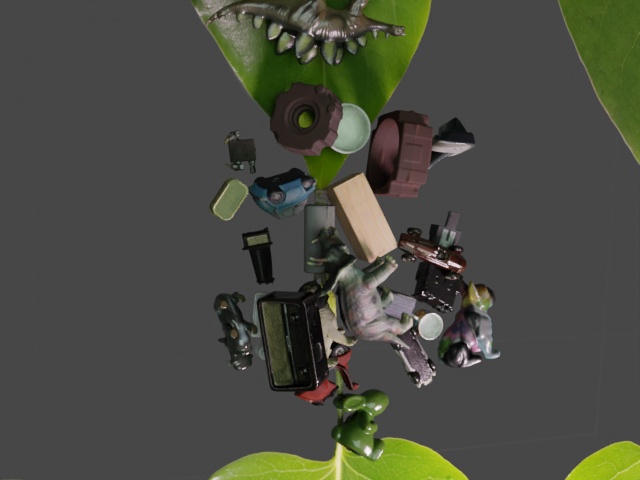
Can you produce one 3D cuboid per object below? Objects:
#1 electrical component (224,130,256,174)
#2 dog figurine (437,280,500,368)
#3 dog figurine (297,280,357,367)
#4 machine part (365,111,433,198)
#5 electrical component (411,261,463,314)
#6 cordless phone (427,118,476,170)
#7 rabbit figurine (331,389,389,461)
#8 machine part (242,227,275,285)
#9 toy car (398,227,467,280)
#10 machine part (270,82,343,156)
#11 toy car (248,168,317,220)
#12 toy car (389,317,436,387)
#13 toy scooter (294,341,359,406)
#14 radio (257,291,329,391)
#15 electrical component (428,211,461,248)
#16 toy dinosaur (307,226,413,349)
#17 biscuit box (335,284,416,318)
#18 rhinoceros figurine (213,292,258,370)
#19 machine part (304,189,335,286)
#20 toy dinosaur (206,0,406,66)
[{"bbox_3d":[-0.191,-0.210,1.285,0.078,0.045,0.102,-1,96,-13],"label":"electrical component"},{"bbox_3d":[0.391,0.214,1.447,0.192,0.108,0.219,-14,94,-10],"label":"dog figurine"},{"bbox_3d":[-0.027,0.213,1.318,0.172,0.121,0.190,-46,112,-22],"label":"dog figurine"},{"bbox_3d":[0.190,-0.204,1.302,0.087,0.201,0.200,6,94,-19],"label":"machine part"},{"bbox_3d":[0.311,0.111,1.419,0.115,0.058,0.134,28,65,-19],"label":"electrical component"},{"bbox_3d":[0.286,-0.211,1.354,0.184,0.146,0.088,-40,95,-9],"label":"cordless phone"},{"bbox_3d":[0.106,0.462,1.409,0.159,0.121,0.170,35,68,-8],"label":"rabbit figurine"},{"bbox_3d":[-0.147,0.043,1.326,0.084,0.039,0.138,-16,97,-21],"label":"machine part"},{"bbox_3d":[0.289,0.034,1.364,0.202,0.053,0.089,23,74,-21],"label":"toy car"},{"bbox_3d":[-0.034,-0.286,1.272,0.180,0.056,0.179,-1,87,20],"label":"machine part"},{"bbox_3d":[-0.088,-0.105,1.302,0.162,0.109,0.102,-21,124,-23],"label":"toy car"},{"bbox_3d":[0.245,0.303,1.442,0.073,0.056,0.201,-33,104,-16],"label":"toy car"},{"bbox_3d":[0.026,0.361,1.383,0.184,0.075,0.135,-40,104,-13],"label":"toy scooter"},{"bbox_3d":[-0.061,0.236,1.256,0.131,0.073,0.229,-5,100,26],"label":"radio"},{"bbox_3d":[0.333,-0.018,1.436,0.075,0.048,0.119,11,92,-16],"label":"electrical component"},{"bbox_3d":[0.103,0.156,1.278,0.192,0.131,0.404,-26,114,-12],"label":"toy dinosaur"},{"bbox_3d":[0.144,0.148,1.398,0.202,0.059,0.062,19,92,-16],"label":"biscuit box"},{"bbox_3d":[-0.209,0.218,1.292,0.073,0.112,0.190,-16,86,-40],"label":"rhinoceros figurine"},{"bbox_3d":[-0.003,-0.004,1.337,0.079,0.079,0.243,-2,96,-14],"label":"machine part"},{"bbox_3d":[-0.023,-0.521,1.271,0.471,0.105,0.198,8,97,-10],"label":"toy dinosaur"}]
